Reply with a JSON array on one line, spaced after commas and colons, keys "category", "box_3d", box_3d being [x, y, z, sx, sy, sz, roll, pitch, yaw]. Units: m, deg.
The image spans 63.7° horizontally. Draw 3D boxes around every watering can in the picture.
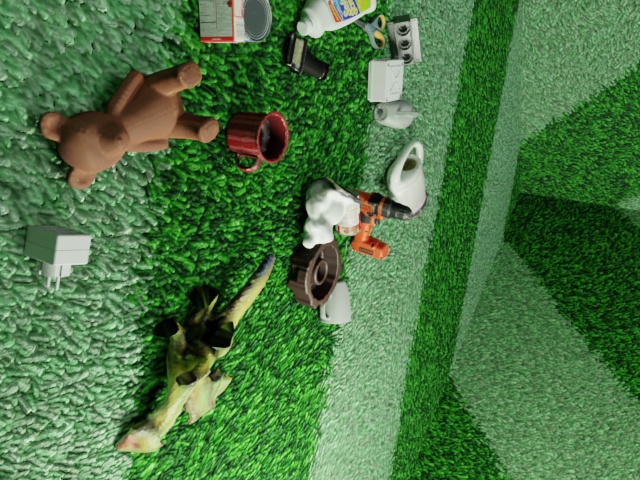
[{"category": "watering can", "box_3d": [0.243, -0.143, 1.548, 0.355, 0.104, 0.219, -59, 146, -31]}]

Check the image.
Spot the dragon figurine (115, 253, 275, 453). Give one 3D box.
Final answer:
[{"category": "dragon figurine", "box_3d": [-0.204, 0.218, 0.953, 0.418, 0.123, 0.237, -43, 153, -42]}]

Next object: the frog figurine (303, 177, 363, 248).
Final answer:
[{"category": "frog figurine", "box_3d": [0.004, -0.060, 1.190, 0.158, 0.124, 0.137, -52, 164, 8]}]
